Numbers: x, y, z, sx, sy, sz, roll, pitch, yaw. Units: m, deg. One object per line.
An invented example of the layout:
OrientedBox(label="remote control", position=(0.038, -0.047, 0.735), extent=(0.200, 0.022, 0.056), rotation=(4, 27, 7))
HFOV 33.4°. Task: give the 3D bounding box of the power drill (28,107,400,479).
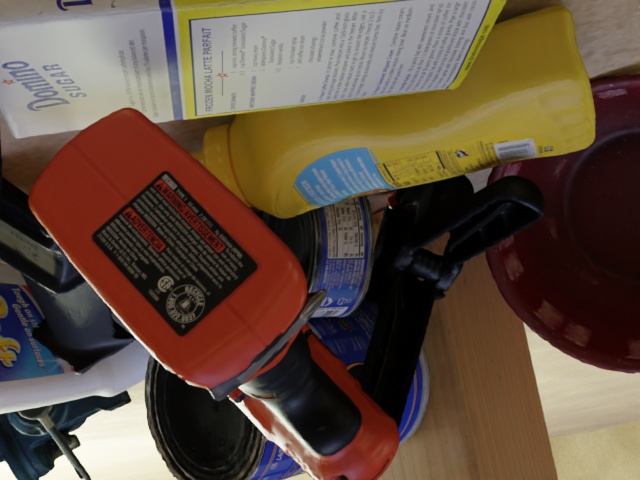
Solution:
OrientedBox(label="power drill", position=(-0.047, 0.020, 0.444), extent=(0.057, 0.184, 0.187), rotation=(-46, 158, -7))

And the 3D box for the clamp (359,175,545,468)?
OrientedBox(label="clamp", position=(0.060, 0.006, 0.570), extent=(0.036, 0.210, 0.165), rotation=(27, 115, -9))

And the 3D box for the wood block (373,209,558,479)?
OrientedBox(label="wood block", position=(0.081, 0.085, 0.710), extent=(0.090, 0.206, 0.090), rotation=(7, 157, -45))

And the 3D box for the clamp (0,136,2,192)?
OrientedBox(label="clamp", position=(-0.182, -0.006, 0.424), extent=(0.120, 0.171, 0.039), rotation=(26, -168, 13))

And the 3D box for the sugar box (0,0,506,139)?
OrientedBox(label="sugar box", position=(-0.029, -0.080, 0.377), extent=(0.176, 0.048, 0.093), rotation=(-4, 164, -7))

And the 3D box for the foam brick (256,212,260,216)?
OrientedBox(label="foam brick", position=(-0.035, 0.016, 0.684), extent=(0.078, 0.051, 0.053), rotation=(4, 159, -41))

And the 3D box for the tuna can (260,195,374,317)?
OrientedBox(label="tuna can", position=(-0.004, 0.001, 0.591), extent=(0.033, 0.086, 0.086), rotation=(-1, 162, -24))

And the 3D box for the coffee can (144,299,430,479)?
OrientedBox(label="coffee can", position=(-0.017, 0.088, 0.634), extent=(0.140, 0.103, 0.103), rotation=(-4, 164, -46))

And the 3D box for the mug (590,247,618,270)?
OrientedBox(label="mug", position=(0.181, 0.001, 0.664), extent=(0.081, 0.117, 0.093), rotation=(16, 119, -47))

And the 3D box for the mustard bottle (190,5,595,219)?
OrientedBox(label="mustard bottle", position=(0.024, -0.049, 0.485), extent=(0.192, 0.058, 0.096), rotation=(-14, 169, 12))

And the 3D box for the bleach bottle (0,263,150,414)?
OrientedBox(label="bleach bottle", position=(-0.196, 0.052, 0.635), extent=(0.250, 0.102, 0.068), rotation=(-5, 165, -23))

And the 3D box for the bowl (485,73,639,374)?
OrientedBox(label="bowl", position=(0.173, -0.012, 0.579), extent=(0.162, 0.162, 0.055), rotation=(-18, -174, 26))
